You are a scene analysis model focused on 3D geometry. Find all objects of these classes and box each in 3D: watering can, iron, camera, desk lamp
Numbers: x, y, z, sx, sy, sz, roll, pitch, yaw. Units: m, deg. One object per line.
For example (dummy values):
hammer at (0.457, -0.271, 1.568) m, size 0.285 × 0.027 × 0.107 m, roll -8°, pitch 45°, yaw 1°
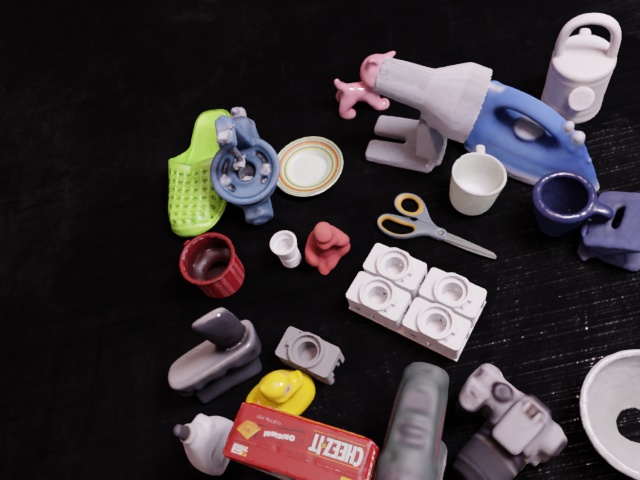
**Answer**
watering can at (0.432, -0.284, 0.941) m, size 0.101 × 0.194 × 0.173 m, roll -12°, pitch 61°, yaw 5°
iron at (0.347, -0.179, 0.933) m, size 0.257 × 0.142 × 0.119 m, roll 34°, pitch 74°, yaw 25°
camera at (0.227, 0.256, 0.750) m, size 0.137 × 0.101 × 0.142 m, roll -43°, pitch 63°, yaw -12°
desk lamp at (0.170, -0.207, 0.942) m, size 0.202 × 0.214 × 0.118 m, roll 12°, pitch 66°, yaw 17°

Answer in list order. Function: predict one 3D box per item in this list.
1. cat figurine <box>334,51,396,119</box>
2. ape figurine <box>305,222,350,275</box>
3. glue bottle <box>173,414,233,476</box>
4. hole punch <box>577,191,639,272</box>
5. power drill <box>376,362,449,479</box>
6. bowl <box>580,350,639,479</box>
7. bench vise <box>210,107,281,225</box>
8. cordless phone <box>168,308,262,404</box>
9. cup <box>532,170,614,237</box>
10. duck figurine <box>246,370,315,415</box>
cat figurine at (0.086, -0.297, 1.061) m, size 0.127 × 0.118 × 0.067 m, roll -16°, pitch 60°, yaw 3°
ape figurine at (0.009, 0.003, 0.933) m, size 0.077 × 0.092 × 0.076 m, roll -12°, pitch 61°, yaw 5°
glue bottle at (-0.160, 0.271, 0.778) m, size 0.037 × 0.173 × 0.078 m, roll 15°, pitch 67°, yaw 19°
hole punch at (0.449, -0.020, 0.857) m, size 0.100 × 0.091 × 0.109 m, roll 20°, pitch 68°, yaw 21°
power drill at (0.113, 0.276, 0.700) m, size 0.075 × 0.209 × 0.230 m, roll 8°, pitch 64°, yaw 16°
bowl at (0.417, 0.232, 0.740) m, size 0.167 × 0.075 × 0.167 m, roll -5°, pitch 62°, yaw 9°
bench vise at (-0.147, -0.153, 0.973) m, size 0.121 × 0.220 × 0.207 m, roll -29°, pitch 61°, yaw -5°
cordless phone at (-0.169, 0.157, 0.833) m, size 0.147 × 0.185 × 0.094 m, roll -33°, pitch 61°, yaw -7°
cup at (0.382, -0.042, 0.880) m, size 0.117 × 0.095 × 0.092 m, roll 22°, pitch 69°, yaw 21°
duck figurine at (-0.063, 0.221, 0.835) m, size 0.104 × 0.086 × 0.077 m, roll -22°, pitch 60°, yaw -1°
